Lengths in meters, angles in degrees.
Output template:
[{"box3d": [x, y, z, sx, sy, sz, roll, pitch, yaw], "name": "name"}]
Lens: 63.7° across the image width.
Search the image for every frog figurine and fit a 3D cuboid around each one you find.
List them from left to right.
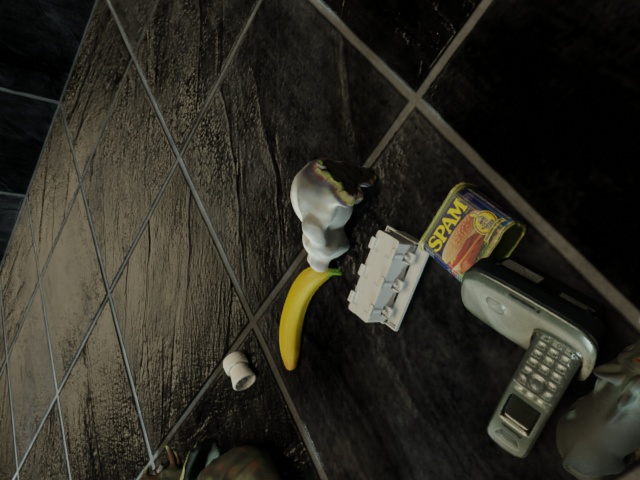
[{"box3d": [0.002, -0.039, 0.774, 0.141, 0.122, 0.156, -83, 19, -53], "name": "frog figurine"}]
